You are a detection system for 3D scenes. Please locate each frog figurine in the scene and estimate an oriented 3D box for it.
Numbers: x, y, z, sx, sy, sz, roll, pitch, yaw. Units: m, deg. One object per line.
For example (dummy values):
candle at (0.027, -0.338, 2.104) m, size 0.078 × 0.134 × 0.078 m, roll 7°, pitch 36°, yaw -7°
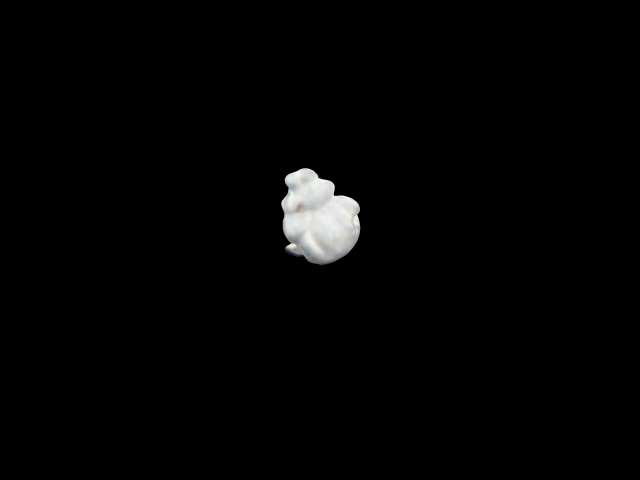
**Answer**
frog figurine at (0.003, -0.043, 0.850) m, size 0.138 × 0.155 × 0.125 m, roll -15°, pitch 44°, yaw -16°
